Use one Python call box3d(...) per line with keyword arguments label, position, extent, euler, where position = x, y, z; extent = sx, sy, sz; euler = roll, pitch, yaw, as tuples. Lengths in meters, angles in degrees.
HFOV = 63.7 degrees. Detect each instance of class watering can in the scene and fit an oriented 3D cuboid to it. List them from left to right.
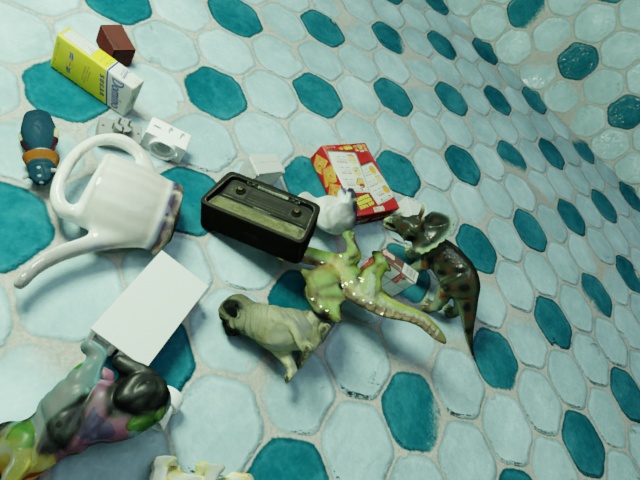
box3d(label="watering can", position=(-0.370, -0.039, 0.914), extent=(0.223, 0.356, 0.102), euler=(24, -37, -23))

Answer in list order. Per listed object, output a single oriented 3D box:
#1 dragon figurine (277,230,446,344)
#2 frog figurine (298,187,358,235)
box3d(label="dragon figurine", position=(0.062, 0.112, 1.075), extent=(0.414, 0.119, 0.245), euler=(39, 36, 22))
box3d(label="frog figurine", position=(0.004, -0.061, 1.207), extent=(0.160, 0.120, 0.140), euler=(-19, 29, -10))
